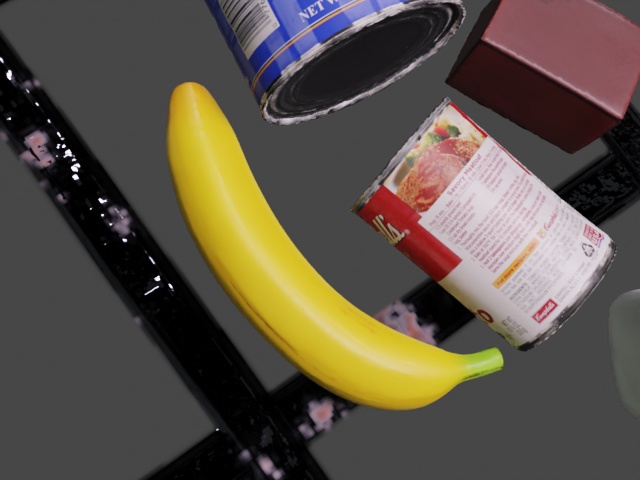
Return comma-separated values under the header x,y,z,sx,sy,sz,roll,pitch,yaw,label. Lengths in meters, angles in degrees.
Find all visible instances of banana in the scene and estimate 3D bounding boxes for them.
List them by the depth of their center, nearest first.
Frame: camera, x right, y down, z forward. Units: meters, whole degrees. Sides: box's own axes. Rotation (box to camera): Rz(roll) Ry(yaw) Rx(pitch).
x,y,z,sx,sy,sz,roll,pitch,yaw,label
-0.011,0.014,0.480,0.198,0.037,0.069,43,53,1,banana

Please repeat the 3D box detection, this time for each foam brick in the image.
x,y,z,sx,sy,sz,roll,pitch,yaw,label
0.113,-0.088,0.525,0.078,0.051,0.053,30,70,-2,foam brick

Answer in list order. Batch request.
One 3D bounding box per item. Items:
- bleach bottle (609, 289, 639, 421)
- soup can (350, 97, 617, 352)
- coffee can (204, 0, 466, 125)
x,y,z,sx,sy,sz,roll,pitch,yaw,label
0.268,0.039,0.492,0.250,0.103,0.068,-8,94,-13,bleach bottle
0.074,-0.007,0.484,0.102,0.069,0.068,40,70,1,soup can
-0.011,-0.138,0.486,0.102,0.103,0.140,-24,81,-17,coffee can
